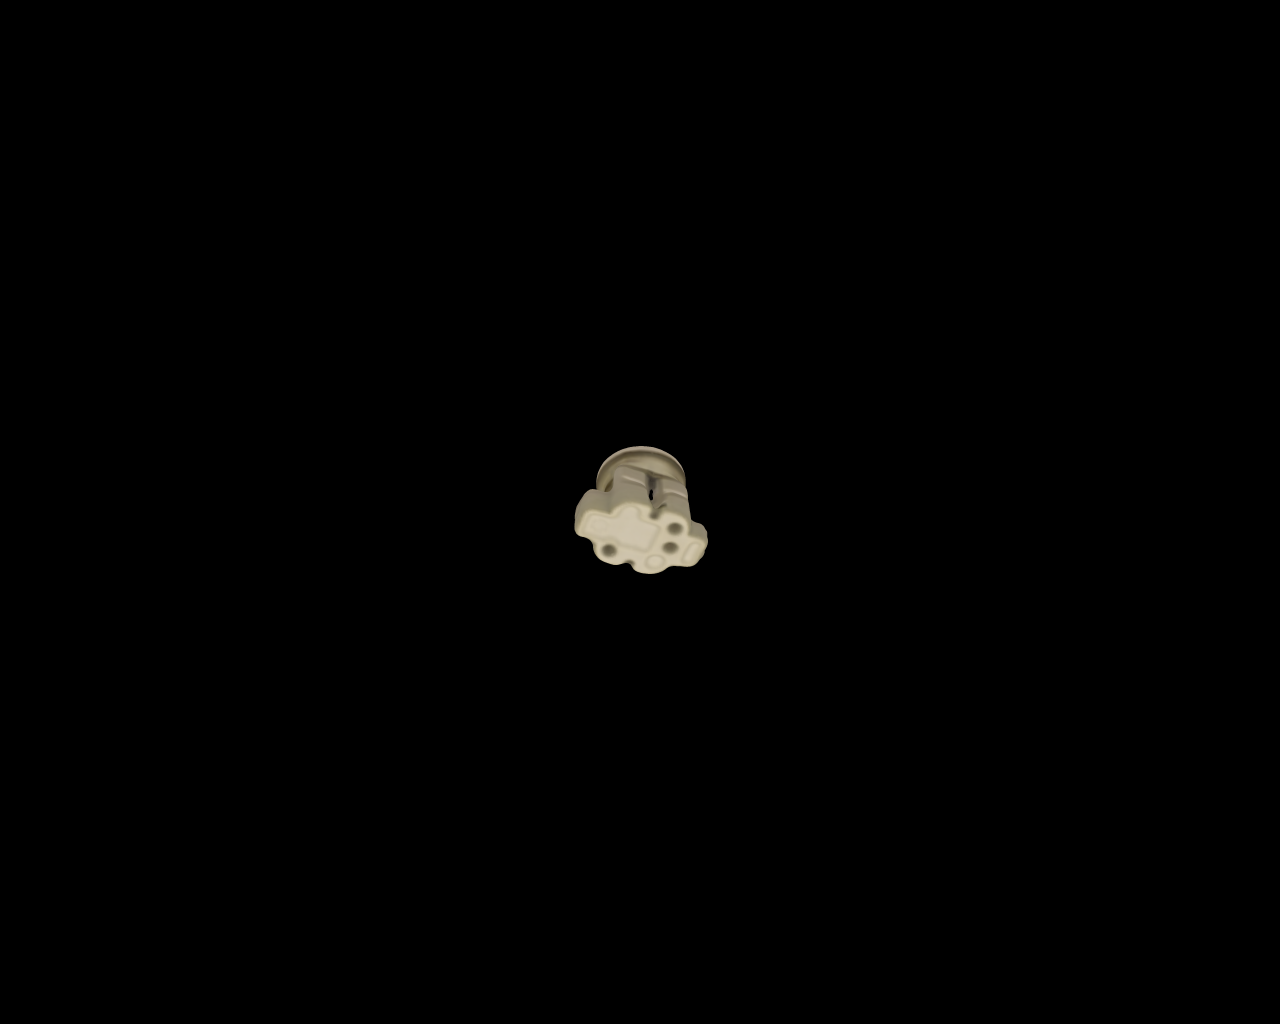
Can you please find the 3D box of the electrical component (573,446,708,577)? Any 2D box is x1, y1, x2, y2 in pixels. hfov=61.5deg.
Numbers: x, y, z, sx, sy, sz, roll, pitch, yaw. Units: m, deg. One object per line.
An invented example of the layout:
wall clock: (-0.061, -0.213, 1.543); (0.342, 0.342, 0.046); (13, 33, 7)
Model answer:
electrical component: (0.001, -0.003, 0.650); (0.078, 0.057, 0.057); (17, 39, -14)
